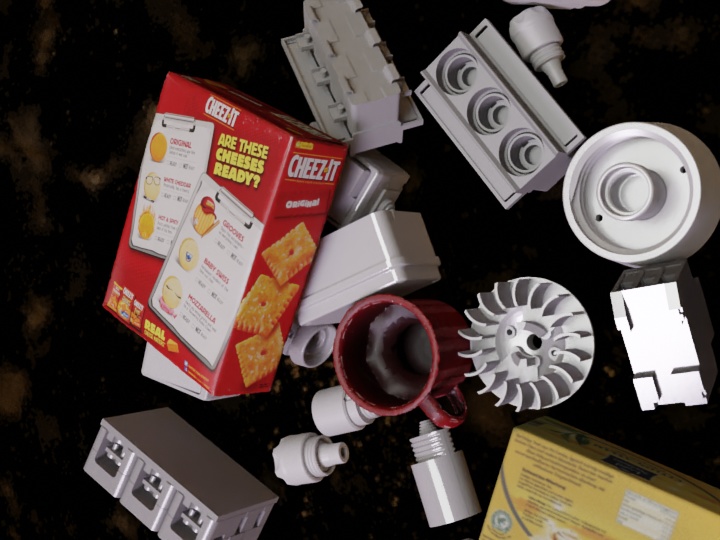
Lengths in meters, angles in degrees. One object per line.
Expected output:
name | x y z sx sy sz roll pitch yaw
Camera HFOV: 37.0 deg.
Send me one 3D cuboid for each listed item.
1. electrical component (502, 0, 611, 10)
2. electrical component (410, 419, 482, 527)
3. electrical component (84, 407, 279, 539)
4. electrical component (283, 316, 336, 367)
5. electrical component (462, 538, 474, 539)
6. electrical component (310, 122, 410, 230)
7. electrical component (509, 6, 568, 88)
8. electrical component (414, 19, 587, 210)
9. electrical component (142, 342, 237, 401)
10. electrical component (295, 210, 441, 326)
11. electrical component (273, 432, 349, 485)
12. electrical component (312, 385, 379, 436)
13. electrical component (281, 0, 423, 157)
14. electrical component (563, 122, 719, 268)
electrical component | 0.142 -0.226 0.798 0.095 0.059 0.053 10 95 31
electrical component | 0.064 0.159 0.858 0.043 0.043 0.081 -23 79 29
electrical component | -0.163 0.194 0.968 0.150 0.089 0.061 33 107 26
electrical component | -0.053 0.052 0.927 0.055 0.048 0.066 33 107 34
electrical component | 0.091 0.231 0.843 0.062 0.048 0.048 -22 79 23
electrical component | -0.010 -0.072 0.890 0.096 0.061 0.061 39 109 25
electrical component | 0.139 -0.167 0.815 0.035 0.035 0.061 -31 78 28
electrical component | 0.109 -0.117 0.817 0.079 0.063 0.121 -44 70 24
electrical component | -0.144 0.078 0.972 0.096 0.061 0.061 17 99 30
electrical component | 0.000 0.000 0.874 0.113 0.078 0.057 -25 78 29
electrical component | -0.040 0.160 0.921 0.062 0.043 0.043 -14 83 29
electrical component | -0.004 0.114 0.900 0.078 0.040 0.040 -17 82 30
electrical component | -0.008 -0.161 0.862 0.079 0.063 0.121 -17 59 -11
electrical component | 0.197 -0.054 0.766 0.108 0.060 0.108 0 91 31
